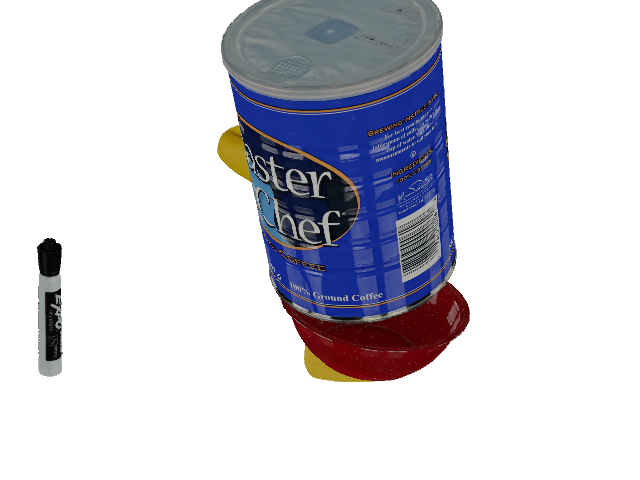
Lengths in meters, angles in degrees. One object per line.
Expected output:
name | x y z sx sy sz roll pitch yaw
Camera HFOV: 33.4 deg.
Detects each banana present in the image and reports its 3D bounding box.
banana | -0.038 -0.055 0.772 0.069 0.037 0.198 36 -3 -33

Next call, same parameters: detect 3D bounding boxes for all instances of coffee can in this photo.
coffee can | 0.014 -0.044 0.532 0.103 0.140 0.103 -6 39 5

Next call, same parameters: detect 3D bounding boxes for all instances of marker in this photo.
marker | -0.217 0.054 0.857 0.020 0.121 0.020 6 26 -3

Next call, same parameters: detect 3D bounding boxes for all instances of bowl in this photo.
bowl | 0.044 0.072 0.914 0.162 0.055 0.162 5 27 -3

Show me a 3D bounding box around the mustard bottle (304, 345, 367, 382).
mustard bottle | 0.038 0.051 1.117 0.096 0.192 0.058 3 15 -10
